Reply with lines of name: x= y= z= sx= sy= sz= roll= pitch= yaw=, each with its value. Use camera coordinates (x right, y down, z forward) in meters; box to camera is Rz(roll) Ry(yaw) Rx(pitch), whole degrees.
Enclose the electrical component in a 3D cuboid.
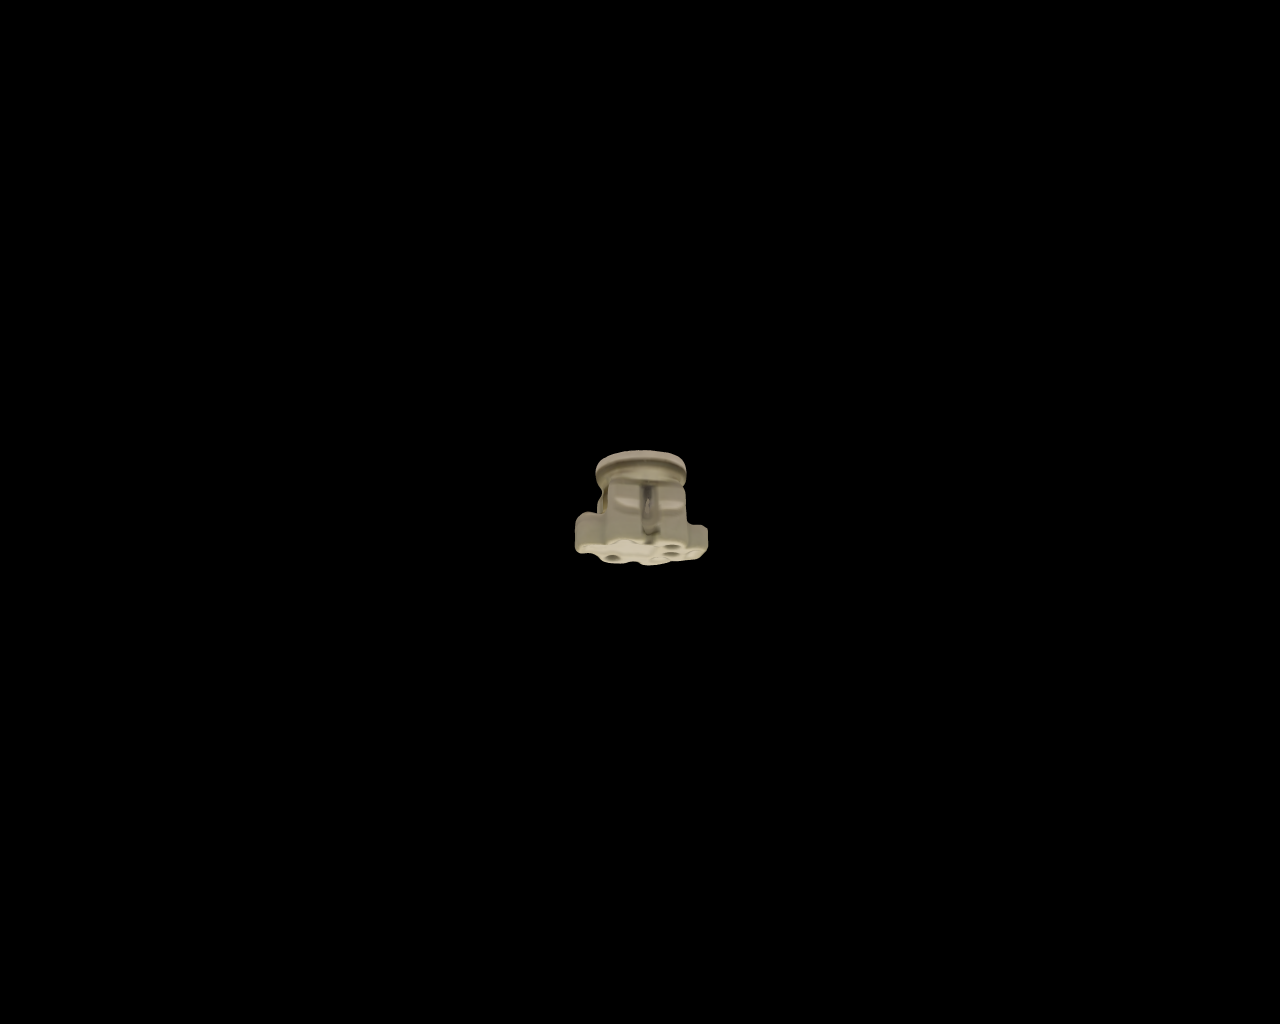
electrical component: x=0.001 y=-0.003 z=0.650 sx=0.078 sy=0.057 sz=0.058 roll=4 pitch=-19 yaw=-12
